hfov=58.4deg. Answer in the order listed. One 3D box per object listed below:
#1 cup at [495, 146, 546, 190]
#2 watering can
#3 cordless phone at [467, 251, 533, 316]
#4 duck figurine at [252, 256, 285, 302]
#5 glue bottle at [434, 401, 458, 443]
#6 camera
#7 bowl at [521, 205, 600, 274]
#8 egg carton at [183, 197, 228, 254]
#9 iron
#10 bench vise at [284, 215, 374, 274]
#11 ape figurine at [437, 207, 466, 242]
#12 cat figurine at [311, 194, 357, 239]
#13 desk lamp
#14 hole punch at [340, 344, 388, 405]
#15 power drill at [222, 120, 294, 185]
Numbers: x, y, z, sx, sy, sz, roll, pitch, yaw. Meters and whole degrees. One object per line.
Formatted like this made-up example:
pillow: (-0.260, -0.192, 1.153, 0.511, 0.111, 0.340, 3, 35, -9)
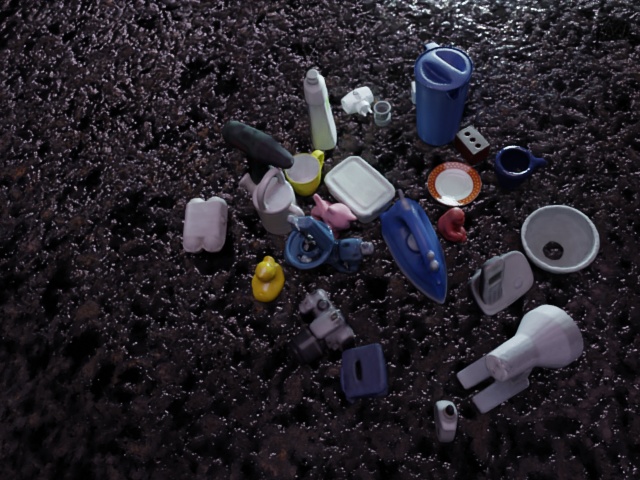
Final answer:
cup: (0.475, -0.166, 1.377, 0.117, 0.095, 0.091, -3, 63, 6)
watering can: (-0.117, -0.100, 1.362, 0.172, 0.194, 0.101, 8, 65, 11)
cordless phone: (0.391, 0.072, 1.219, 0.148, 0.185, 0.094, -35, 65, -10)
duck figurine: (-0.126, 0.087, 1.332, 0.077, 0.086, 0.104, 10, 65, 12)
glue bottle: (0.246, 0.343, 1.110, 0.037, 0.173, 0.078, -4, 63, 5)
camera: (-0.011, 0.197, 1.255, 0.137, 0.101, 0.143, -34, 65, -10)
bowl: (0.534, 0.010, 1.294, 0.167, 0.075, 0.167, -3, 64, 6)
egg carton: (-0.283, -0.037, 1.422, 0.107, 0.069, 0.150, -5, 63, 5)
iron: (0.226, 0.010, 1.295, 0.118, 0.141, 0.258, -22, 63, -4)
bench vise: (0.009, -0.006, 1.286, 0.207, 0.220, 0.121, -14, 63, 0)
ape figurine: (0.314, -0.043, 1.338, 0.076, 0.092, 0.078, 24, 69, 18)
cat figurine: (0.029, -0.063, 1.369, 0.067, 0.118, 0.127, -41, 66, -13)
desk lamp: (0.389, 0.236, 1.123, 0.203, 0.214, 0.117, -30, 64, -8)
hole punch: (0.091, 0.281, 1.206, 0.101, 0.091, 0.108, -7, 63, 4)
power drill: (-0.136, -0.194, 1.403, 0.229, 0.209, 0.076, 35, 73, 21)
